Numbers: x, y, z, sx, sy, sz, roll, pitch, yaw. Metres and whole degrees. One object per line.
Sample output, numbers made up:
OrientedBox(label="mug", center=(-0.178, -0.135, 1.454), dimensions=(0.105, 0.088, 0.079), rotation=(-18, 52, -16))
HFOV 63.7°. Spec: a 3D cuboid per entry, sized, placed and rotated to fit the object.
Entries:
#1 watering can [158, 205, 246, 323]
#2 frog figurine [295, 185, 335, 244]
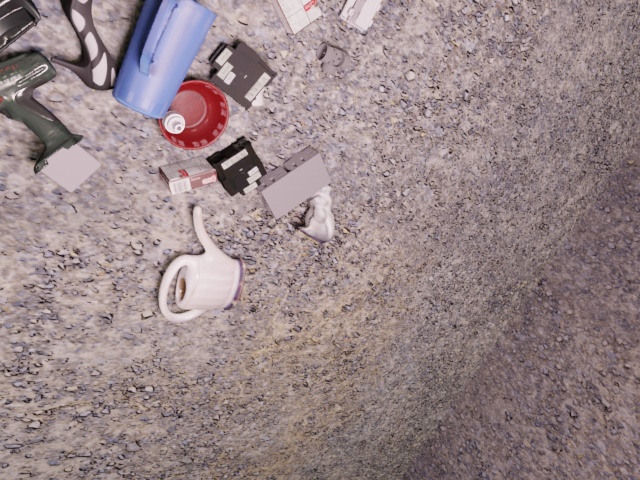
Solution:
OrientedBox(label="watering can", center=(-0.293, 0.076, 1.355), dimensions=(0.224, 0.106, 0.343), rotation=(8, 114, -40))
OrientedBox(label="frog figurine", center=(0.004, -0.074, 1.469), dimensions=(0.159, 0.123, 0.136), rotation=(-59, 167, 0))
